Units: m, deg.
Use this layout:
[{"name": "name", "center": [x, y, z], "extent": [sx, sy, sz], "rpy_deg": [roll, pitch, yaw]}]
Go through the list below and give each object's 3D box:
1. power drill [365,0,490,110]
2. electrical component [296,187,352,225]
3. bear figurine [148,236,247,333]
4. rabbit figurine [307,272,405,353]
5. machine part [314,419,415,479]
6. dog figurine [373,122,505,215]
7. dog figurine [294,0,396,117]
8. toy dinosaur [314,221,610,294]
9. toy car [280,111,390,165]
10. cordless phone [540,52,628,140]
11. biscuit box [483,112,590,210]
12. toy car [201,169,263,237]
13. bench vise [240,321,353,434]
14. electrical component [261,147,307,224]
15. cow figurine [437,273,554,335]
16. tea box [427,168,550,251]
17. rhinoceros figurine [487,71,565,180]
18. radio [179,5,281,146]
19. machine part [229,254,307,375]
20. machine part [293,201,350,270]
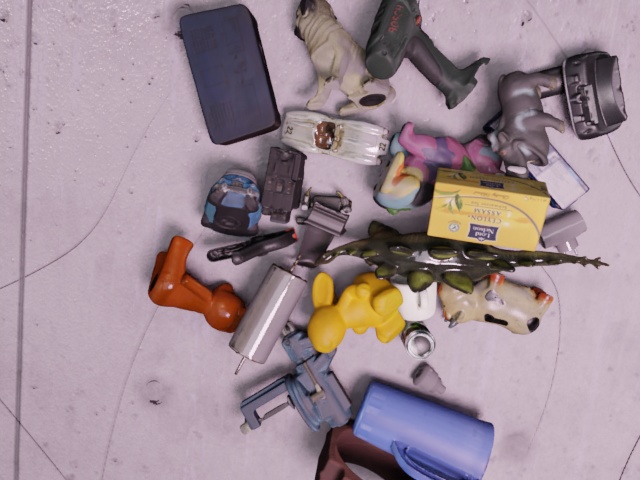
[{"name": "power drill", "center": [0.185, -0.334, 0.907], "extent": [0.207, 0.086, 0.232], "rpy_deg": [37, 62, -15]}, {"name": "electrical component", "center": [0.009, -0.058, 1.005], "extent": [0.102, 0.045, 0.078], "rpy_deg": [10, 98, 4]}, {"name": "bear figurine", "center": [-0.220, 0.095, 1.027], "extent": [0.196, 0.120, 0.132], "rpy_deg": [21, 56, -23]}, {"name": "rabbit figurine", "center": [0.046, 0.126, 0.968], "extent": [0.173, 0.121, 0.163], "rpy_deg": [-34, 55, -15]}, {"name": "machine part", "center": [0.095, 0.437, 0.991], "extent": [0.201, 0.201, 0.087], "rpy_deg": [22, 104, 1]}, {"name": "dog figurine", "center": [0.221, -0.110, 0.941], "extent": [0.219, 0.108, 0.191], "rpy_deg": [20, 79, -2]}, {"name": "dog figurine", "center": [0.046, -0.330, 0.946], "extent": [0.172, 0.121, 0.190], "rpy_deg": [5, 73, -36]}, {"name": "toy dinosaur", "center": [0.220, 0.029, 0.919], "extent": [0.472, 0.198, 0.105], "rpy_deg": [-4, 106, 8]}, {"name": "toy car", "center": [0.026, -0.184, 0.967], "extent": [0.202, 0.056, 0.073], "rpy_deg": [15, 100, 16]}, {"name": "cordless phone", "center": [0.420, -0.238, 0.933], "extent": [0.184, 0.089, 0.146], "rpy_deg": [-11, 98, 18]}, {"name": "biscuit box", "center": [0.378, -0.146, 0.948], "extent": [0.059, 0.063, 0.202], "rpy_deg": [-41, 92, 10]}, {"name": "toy car", "center": [-0.156, -0.077, 0.983], "extent": [0.109, 0.161, 0.103], "rpy_deg": [9, 61, -7]}, {"name": "bench vise", "center": [-0.059, 0.281, 1.025], "extent": [0.241, 0.129, 0.223], "rpy_deg": [-32, 96, 2]}, {"name": "electrical component", "center": [-0.065, -0.097, 0.971], "extent": [0.058, 0.115, 0.134], "rpy_deg": [11, 99, 6]}, {"name": "cow figurine", "center": [0.309, 0.118, 0.986], "extent": [0.195, 0.085, 0.127], "rpy_deg": [21, 95, 0]}, {"name": "tea box", "center": [0.261, -0.049, 0.847], "extent": [0.170, 0.068, 0.098], "rpy_deg": [8, 121, 11]}, {"name": "rhinoceros figurine", "center": [0.328, -0.179, 0.870], "extent": [0.112, 0.073, 0.190], "rpy_deg": [-1, 88, -7]}, {"name": "radio", "center": [-0.158, -0.296, 0.974], "extent": [0.131, 0.073, 0.229], "rpy_deg": [-13, 98, 6]}, {"name": "machine part", "center": [-0.094, 0.132, 0.975], "extent": [0.079, 0.079, 0.243], "rpy_deg": [27, 85, 1]}, {"name": "machine part", "center": [-0.002, -0.003, 0.996], "extent": [0.084, 0.039, 0.138], "rpy_deg": [21, 121, -11]}]
